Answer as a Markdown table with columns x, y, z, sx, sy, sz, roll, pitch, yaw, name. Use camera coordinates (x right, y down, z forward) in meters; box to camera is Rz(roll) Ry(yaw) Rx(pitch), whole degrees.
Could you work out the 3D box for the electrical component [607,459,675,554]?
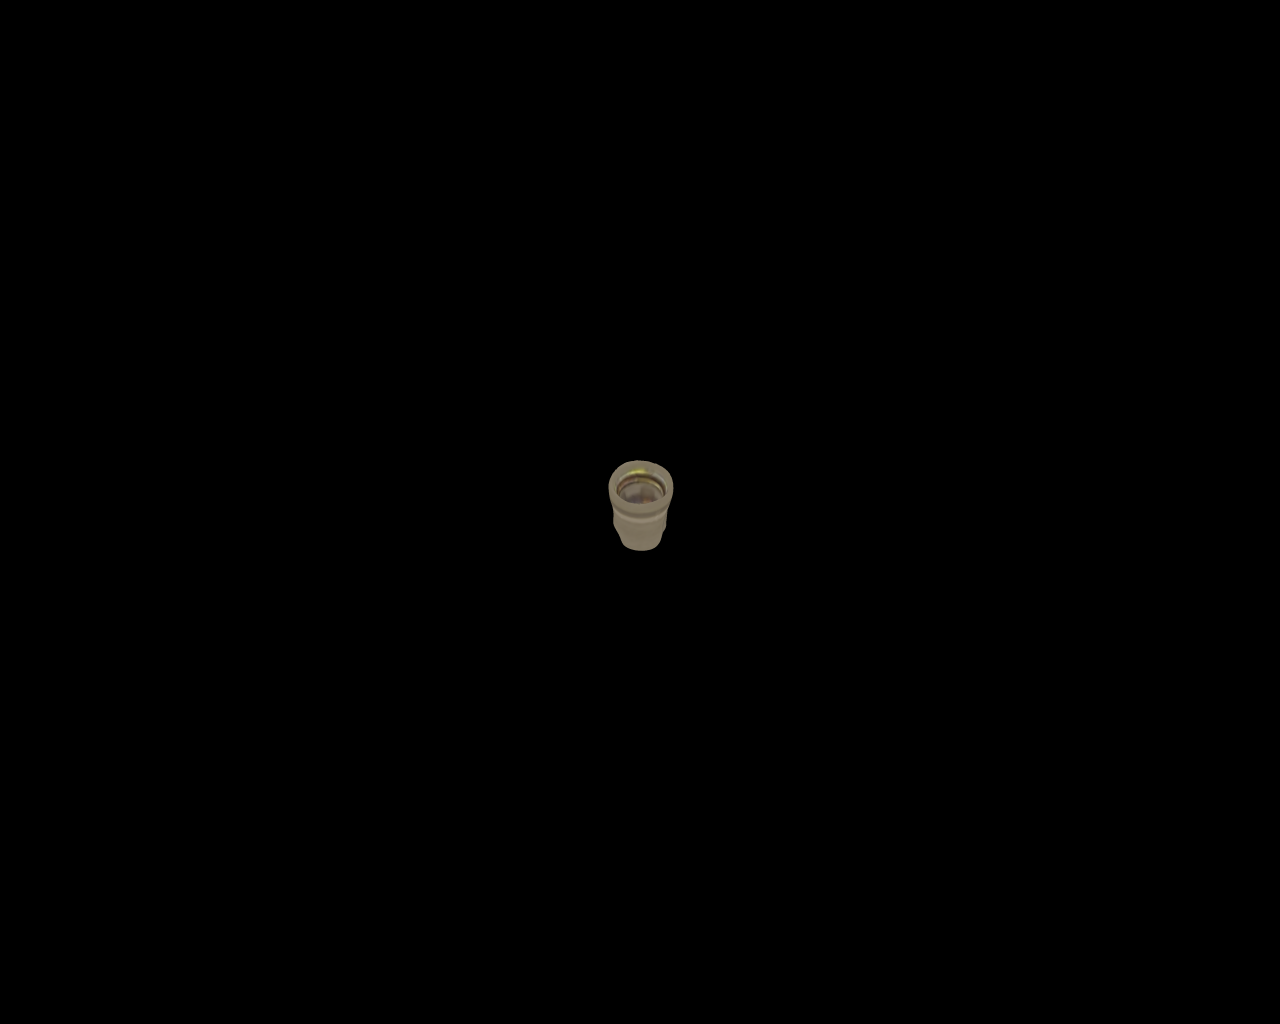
| x | y | z | sx | sy | sz | roll | pitch | yaw | name |
| --- | --- | --- | --- | --- | --- | --- | --- | --- | --- |
| 0.001 | -0.003 | 0.650 | 0.040 | 0.040 | 0.046 | 0 | -44 | 0 | electrical component |
